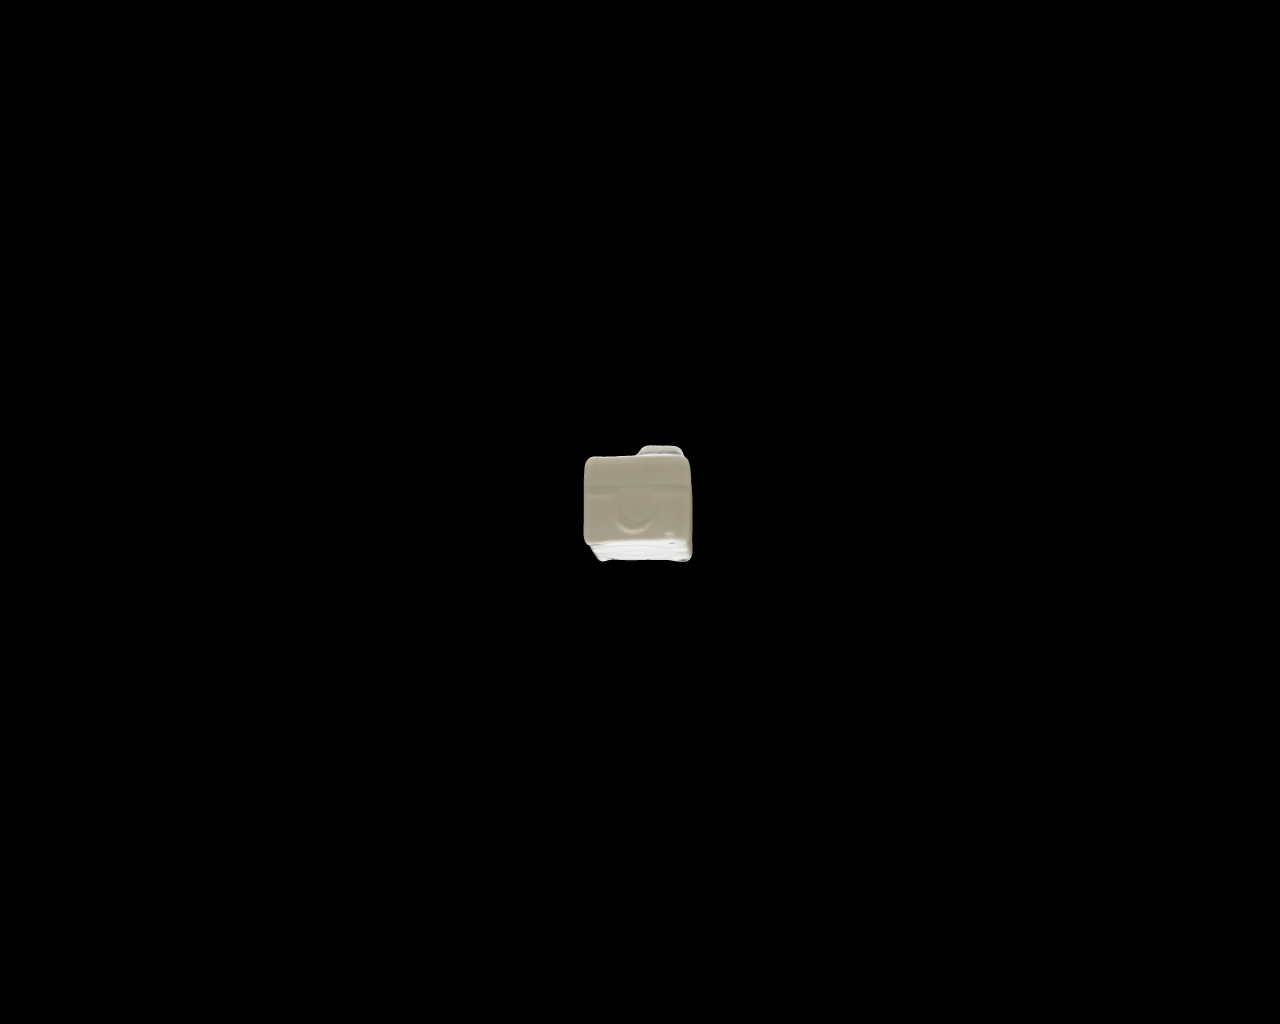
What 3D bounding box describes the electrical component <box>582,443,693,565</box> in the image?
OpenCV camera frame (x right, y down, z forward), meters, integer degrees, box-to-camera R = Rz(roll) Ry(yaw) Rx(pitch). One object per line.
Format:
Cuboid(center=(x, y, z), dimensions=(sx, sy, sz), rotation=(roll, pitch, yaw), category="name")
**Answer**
Cuboid(center=(0.001, -0.003, 0.650), dimensions=(0.062, 0.061, 0.096), rotation=(-1, -11, 4), category="electrical component")
